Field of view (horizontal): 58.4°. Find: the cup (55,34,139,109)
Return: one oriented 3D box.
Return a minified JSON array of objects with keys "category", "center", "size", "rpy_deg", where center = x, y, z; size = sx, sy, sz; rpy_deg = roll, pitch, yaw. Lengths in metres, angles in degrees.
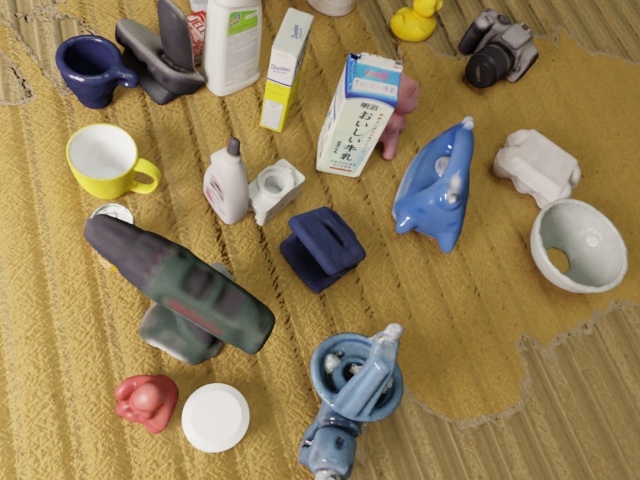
[{"category":"cup","center":[-0.327,-0.239,0.859],"size":[0.118,0.095,0.092],"rpy_deg":[19,61,-6]}]

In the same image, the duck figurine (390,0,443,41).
[{"category":"duck figurine","center":[0.190,-0.439,1.105],"size":[0.105,0.086,0.077],"rpy_deg":[-20,71,-23]}]

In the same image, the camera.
[{"category":"camera","center":[0.332,-0.364,1.098],"size":[0.143,0.100,0.137],"rpy_deg":[45,62,9]}]

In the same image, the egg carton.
[{"category":"egg carton","center":[0.384,-0.125,1.011],"size":[0.150,0.069,0.107],"rpy_deg":[36,61,4]}]

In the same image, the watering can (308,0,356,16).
[{"category":"watering can","center":[0.046,-0.522,1.044],"size":[0.101,0.194,0.173],"rpy_deg":[34,61,3]}]

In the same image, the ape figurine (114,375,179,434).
[{"category":"ape figurine","center":[-0.204,0.191,0.681],"size":[0.076,0.092,0.077],"rpy_deg":[-24,72,-24]}]

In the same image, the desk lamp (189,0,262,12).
[{"category":"desk lamp","center":[-0.123,-0.503,0.978],"size":[0.204,0.213,0.118],"rpy_deg":[-12,68,-20]}]

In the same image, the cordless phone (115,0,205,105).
[{"category":"cordless phone","center":[-0.243,-0.312,0.866],"size":[0.147,0.185,0.094],"rpy_deg":[40,61,7]}]

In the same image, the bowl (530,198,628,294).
[{"category":"bowl","center":[0.412,0.020,0.944],"size":[0.168,0.074,0.167],"rpy_deg":[6,63,-12]}]

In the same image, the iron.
[{"category":"iron","center":[0.207,-0.117,0.918],"size":[0.118,0.141,0.258],"rpy_deg":[22,61,-3]}]

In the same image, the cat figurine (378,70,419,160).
[{"category":"cat figurine","center":[0.127,-0.220,0.960],"size":[0.067,0.117,0.128],"rpy_deg":[22,61,-4]}]

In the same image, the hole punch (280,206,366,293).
[{"category":"hole punch","center":[0.008,0.003,0.833],"size":[0.101,0.091,0.108],"rpy_deg":[-33,77,-26]}]

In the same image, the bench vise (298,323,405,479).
[{"category":"bench vise","center":[0.051,0.193,0.677],"size":[0.122,0.219,0.207],"rpy_deg":[5,63,-12]}]

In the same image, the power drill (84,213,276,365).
[{"category":"power drill","center":[-0.168,0.074,0.682],"size":[0.229,0.208,0.076],"rpy_deg":[27,61,-1]}]

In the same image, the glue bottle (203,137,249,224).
[{"category":"glue bottle","center":[-0.127,-0.090,0.795],"size":[0.037,0.173,0.078],"rpy_deg":[-34,77,-27]}]
